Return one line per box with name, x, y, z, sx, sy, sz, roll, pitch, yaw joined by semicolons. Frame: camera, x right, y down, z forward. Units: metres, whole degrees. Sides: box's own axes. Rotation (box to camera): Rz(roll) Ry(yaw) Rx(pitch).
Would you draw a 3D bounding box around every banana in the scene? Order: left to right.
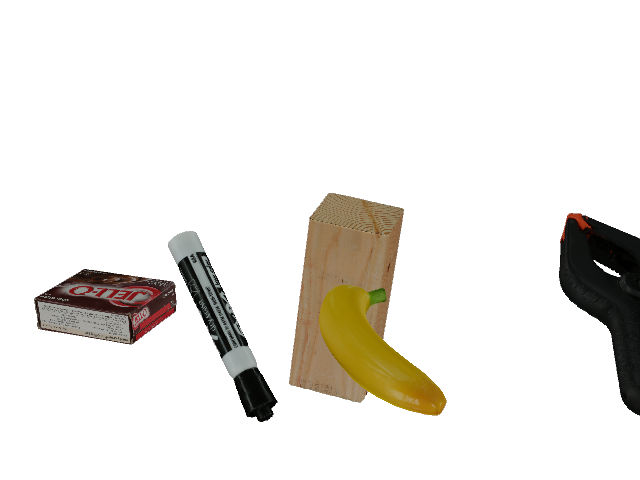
banana;0.038;0.075;0.814;0.069;0.037;0.198;-6;24;-8

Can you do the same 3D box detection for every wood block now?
wood block;0.029;0.064;1.199;0.090;0.206;0.090;13;24;12

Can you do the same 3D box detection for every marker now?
marker;-0.056;0.049;0.612;0.020;0.121;0.020;-24;-22;-10

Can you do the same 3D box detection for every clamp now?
clamp;0.228;0.043;0.731;0.120;0.039;0.171;-3;45;-19

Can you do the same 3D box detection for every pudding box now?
pudding box;-0.215;0.065;1.073;0.114;0.039;0.089;5;19;21
